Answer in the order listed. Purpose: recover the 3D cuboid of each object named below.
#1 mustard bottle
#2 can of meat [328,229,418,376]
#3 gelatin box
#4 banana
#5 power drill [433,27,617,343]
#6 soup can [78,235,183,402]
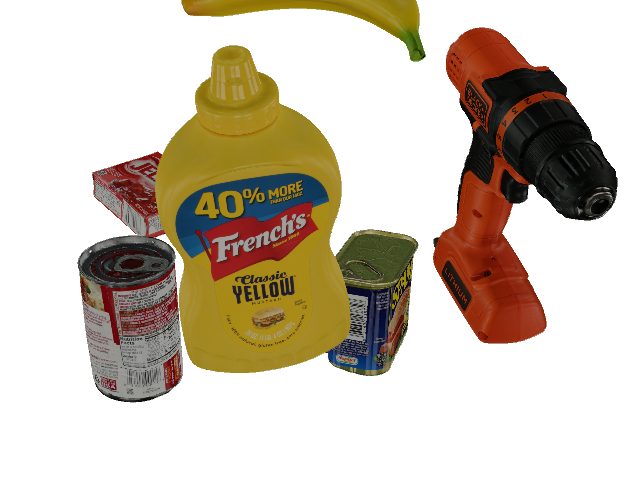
[{"bbox_3d":[-0.036,-0.015,0.563,0.096,0.192,0.058,-9,40,-5],"label":"mustard bottle"},{"bbox_3d":[0.041,0.050,0.866,0.057,0.084,0.102,9,24,15],"label":"can of meat"},{"bbox_3d":[-0.153,-0.042,0.969,0.073,0.030,0.089,-22,45,-35],"label":"gelatin box"},{"bbox_3d":[-0.007,-0.185,0.809,0.198,0.069,0.037,13,-39,18],"label":"banana"},{"bbox_3d":[0.128,-0.023,0.704,0.057,0.188,0.184,-8,40,-13],"label":"power drill"},{"bbox_3d":[-0.135,0.057,0.770,0.068,0.102,0.068,-1,28,0],"label":"soup can"}]
